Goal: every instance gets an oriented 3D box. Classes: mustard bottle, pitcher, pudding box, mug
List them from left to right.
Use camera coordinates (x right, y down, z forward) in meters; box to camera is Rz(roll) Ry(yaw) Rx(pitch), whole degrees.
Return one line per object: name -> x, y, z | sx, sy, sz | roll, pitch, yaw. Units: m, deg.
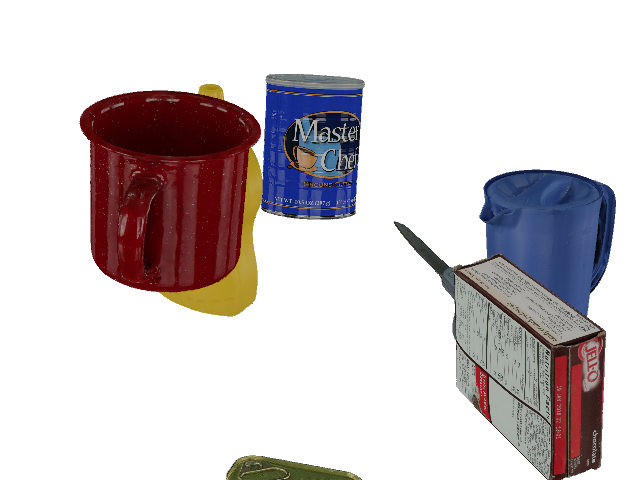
mug -> -0.082, -0.020, 0.558 | 0.093, 0.081, 0.117 | 8, 28, 2
mustard bottle -> -0.095, -0.036, 0.883 | 0.096, 0.192, 0.058 | 20, 31, 25
pudding box -> 0.119, 0.071, 0.620 | 0.039, 0.090, 0.114 | -14, 27, -20
pitcher -> 0.268, 0.043, 1.264 | 0.149, 0.243, 0.144 | 4, 24, 15

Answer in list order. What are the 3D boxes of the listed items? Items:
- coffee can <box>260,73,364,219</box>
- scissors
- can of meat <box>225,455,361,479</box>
coffee can -> -0.009, -0.101, 1.122 | 0.103, 0.140, 0.103 | 3, 13, -1
scissors -> 0.127, 0.035, 0.846 | 0.096, 0.016, 0.202 | -1, 32, -11
can of meat -> -0.023, 0.220, 0.813 | 0.102, 0.084, 0.057 | 8, 14, 10
